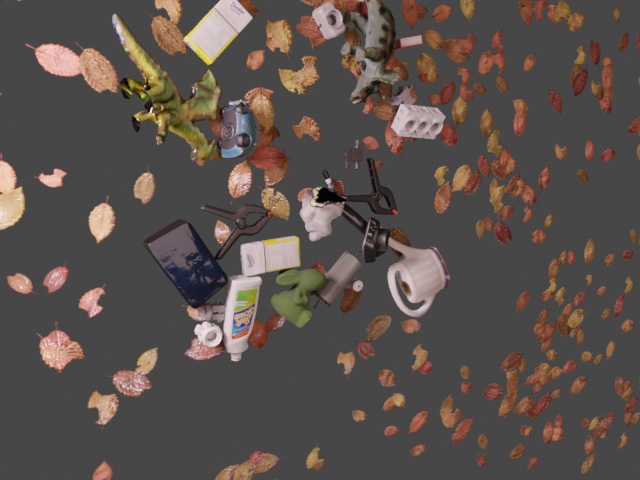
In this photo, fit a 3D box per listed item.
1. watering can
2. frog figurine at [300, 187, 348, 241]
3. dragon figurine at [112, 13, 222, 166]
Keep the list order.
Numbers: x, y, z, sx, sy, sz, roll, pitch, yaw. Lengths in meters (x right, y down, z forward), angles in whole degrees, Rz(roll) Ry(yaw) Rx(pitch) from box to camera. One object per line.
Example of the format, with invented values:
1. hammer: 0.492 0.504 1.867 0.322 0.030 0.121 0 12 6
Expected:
1. watering can: 0.321 0.086 1.756 0.226 0.104 0.346 -22 98 -22
2. frog figurine: 0.005 -0.080 1.584 0.138 0.124 0.155 -21 144 -31
3. dragon figurine: -0.373 -0.387 1.348 0.245 0.122 0.405 -25 111 -40
